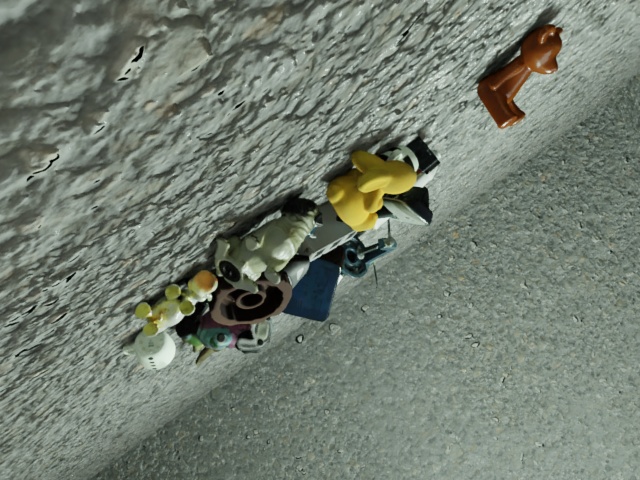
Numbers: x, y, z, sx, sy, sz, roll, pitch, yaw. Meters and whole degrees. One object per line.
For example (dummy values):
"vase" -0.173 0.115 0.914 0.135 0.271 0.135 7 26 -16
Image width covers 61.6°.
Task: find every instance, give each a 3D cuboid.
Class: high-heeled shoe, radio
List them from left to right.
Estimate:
"high-heeled shoe" -0.075 0.099 1.251 0.145 0.086 0.248 -15 155 4
"radio" -0.021 0.099 1.335 0.073 0.131 0.229 -73 177 -47

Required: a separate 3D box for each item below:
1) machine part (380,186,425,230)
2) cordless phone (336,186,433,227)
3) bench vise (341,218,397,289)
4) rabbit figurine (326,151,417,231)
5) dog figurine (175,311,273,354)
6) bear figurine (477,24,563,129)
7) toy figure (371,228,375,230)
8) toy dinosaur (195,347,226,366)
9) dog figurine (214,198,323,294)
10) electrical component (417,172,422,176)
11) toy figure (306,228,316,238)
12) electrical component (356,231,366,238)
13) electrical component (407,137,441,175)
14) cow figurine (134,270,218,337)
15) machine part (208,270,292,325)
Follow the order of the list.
"machine part" 0.230 -0.109 1.570 0.243 0.079 0.079 -42 167 24
"cordless phone" 0.140 -0.062 1.183 0.184 0.088 0.147 -13 -164 -28
"bench vise" 0.115 0.039 1.401 0.223 0.129 0.241 10 155 -40
"rabbit figurine" 0.104 -0.115 1.075 0.173 0.122 0.162 -19 150 16
"dog figurine" -0.240 0.223 1.306 0.191 0.108 0.219 16 156 -31
"bear figurine" 0.431 -0.340 1.112 0.196 0.132 0.120 -36 173 33
"toy figure" 0.159 -0.098 1.403 0.180 0.082 0.089 -33 158 7
"toy dinosaur" -0.243 0.231 1.475 0.471 0.105 0.198 -42 167 25
"dog figurine" -0.099 0.000 1.030 0.172 0.121 0.190 -4 -151 34
"electrical component" 0.190 -0.158 1.253 0.078 0.045 0.102 -32 -162 10
"toy figure" -0.074 -0.009 1.117 0.154 0.058 0.064 -28 135 -30
"electrical component" 0.068 -0.020 1.505 0.134 0.058 0.115 -40 170 21
"electrical component" 0.236 -0.196 1.241 0.048 0.075 0.119 -41 172 16
"cow figurine" -0.268 0.120 1.046 0.167 0.068 0.098 -32 174 -4
"machine part" -0.146 0.111 1.114 0.179 0.056 0.179 -11 143 -9
